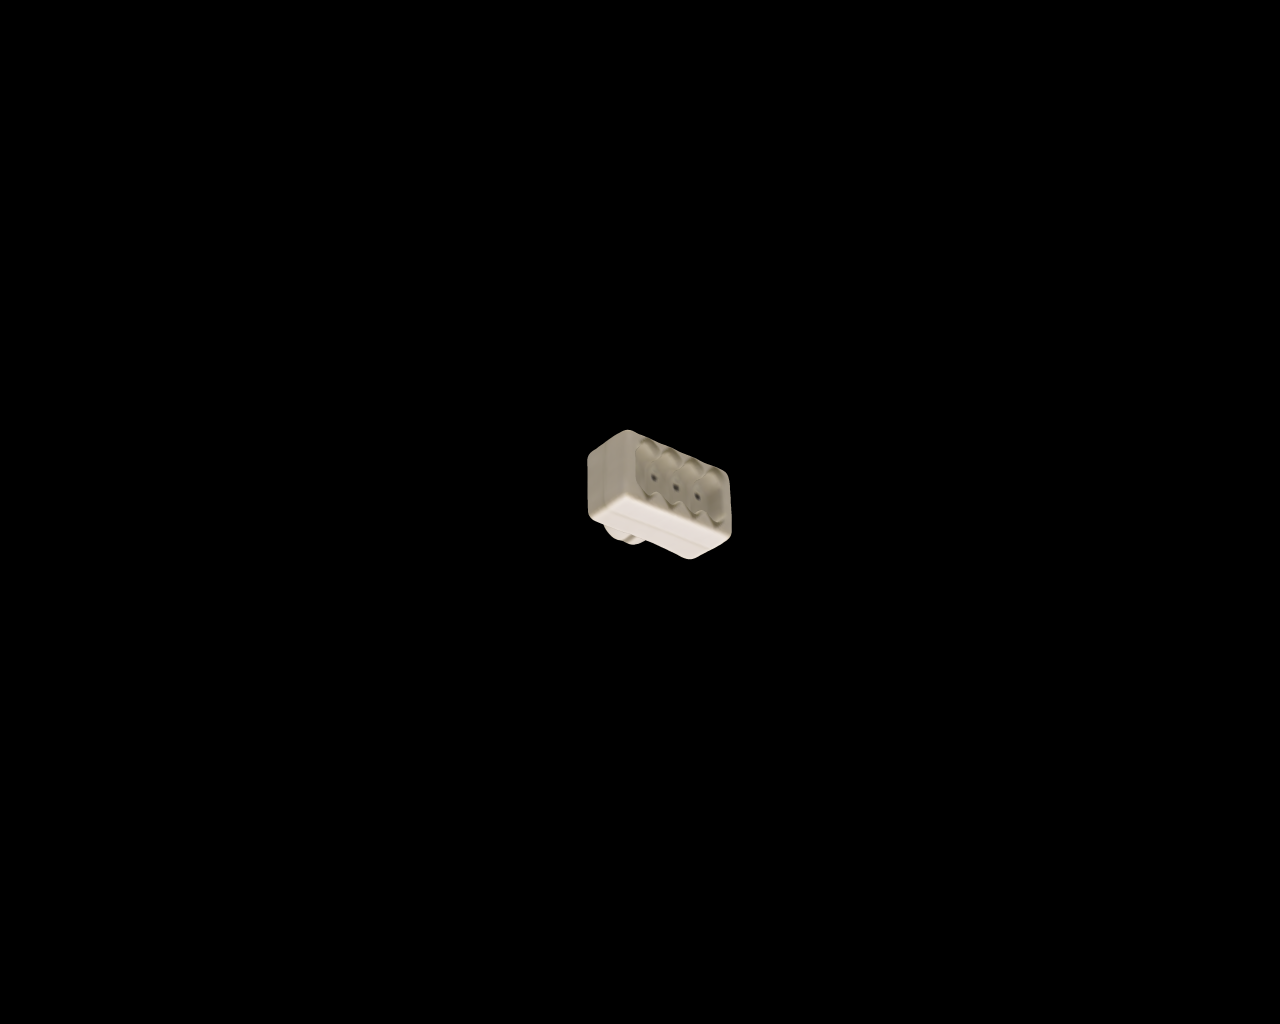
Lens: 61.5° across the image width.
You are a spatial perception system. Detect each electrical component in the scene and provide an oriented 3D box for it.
[{"bbox_3d":[0.001,-0.003,0.650,0.083,0.047,0.075,22,-36,-34],"label":"electrical component"}]
